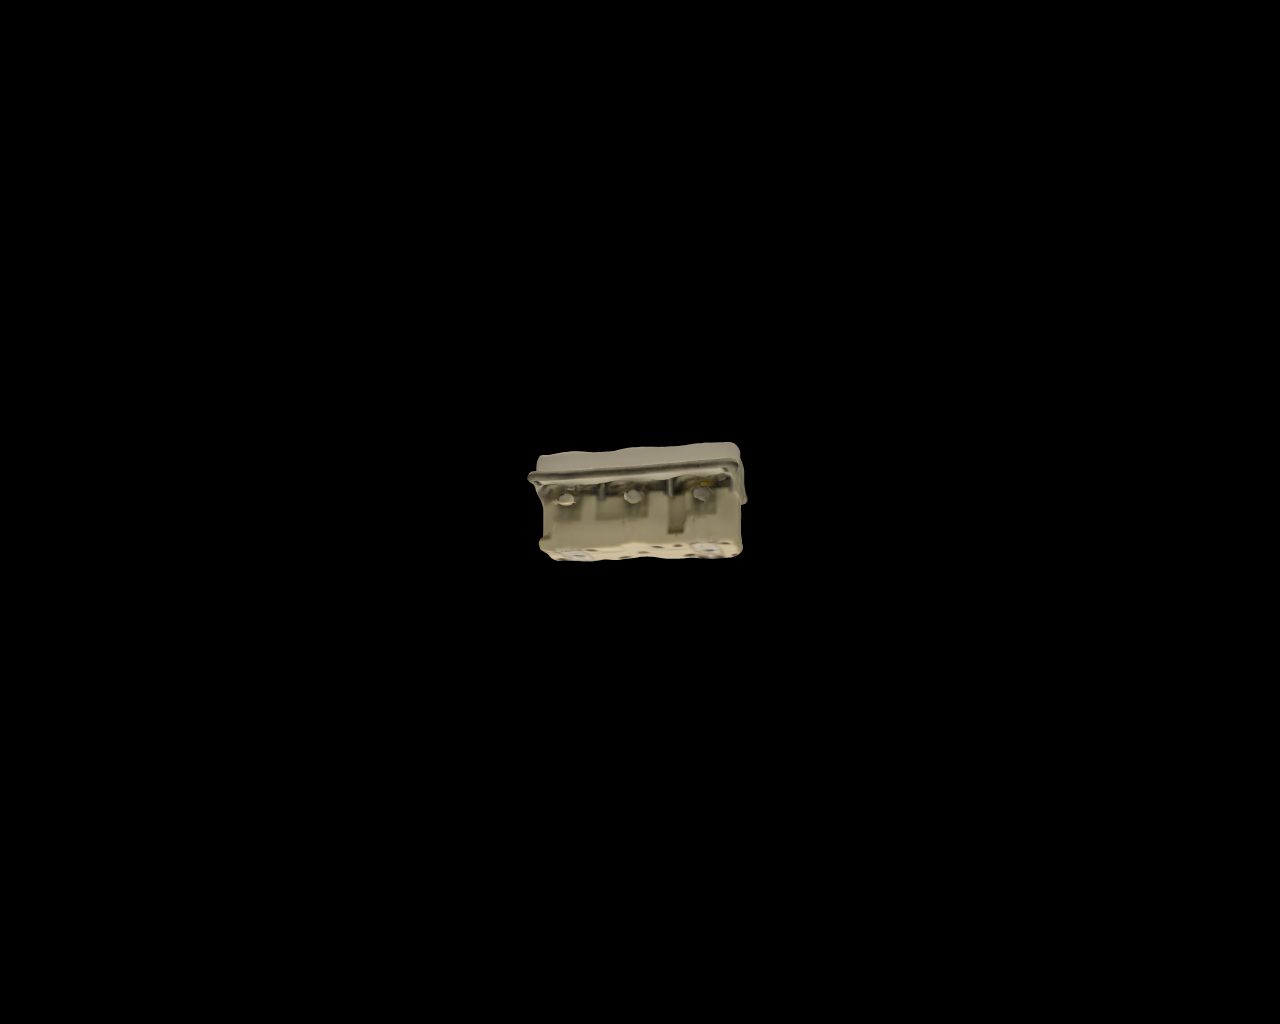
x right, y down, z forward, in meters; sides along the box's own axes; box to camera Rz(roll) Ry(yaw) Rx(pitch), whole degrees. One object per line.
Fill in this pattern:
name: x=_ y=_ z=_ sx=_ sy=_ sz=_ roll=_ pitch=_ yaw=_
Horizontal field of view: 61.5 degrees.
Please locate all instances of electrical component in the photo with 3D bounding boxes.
electrical component: x=0.001 y=-0.003 z=0.650 sx=0.121 sy=0.063 sz=0.078 roll=-3 pitch=-15 yaw=9
